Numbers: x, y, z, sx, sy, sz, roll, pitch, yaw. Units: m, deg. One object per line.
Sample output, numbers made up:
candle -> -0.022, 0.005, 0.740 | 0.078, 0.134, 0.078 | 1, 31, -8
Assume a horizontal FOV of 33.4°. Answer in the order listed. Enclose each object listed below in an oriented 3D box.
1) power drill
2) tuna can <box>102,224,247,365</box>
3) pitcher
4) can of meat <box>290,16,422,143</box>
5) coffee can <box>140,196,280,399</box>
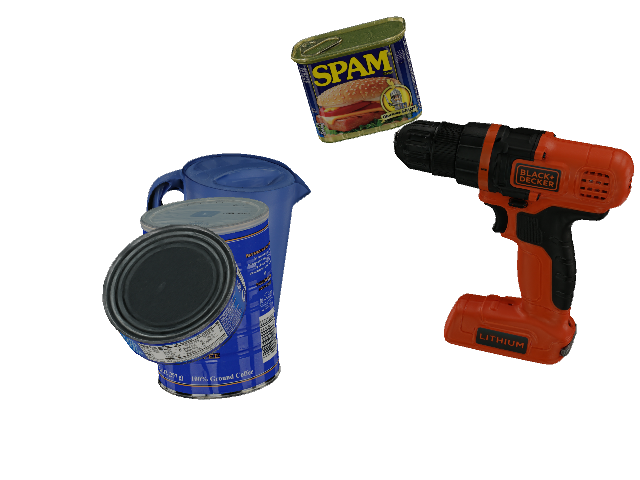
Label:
power drill -> 0.143, -0.001, 0.849 | 0.185, 0.188, 0.057 | 12, 30, 20
tuna can -> -0.090, 0.034, 0.666 | 0.086, 0.086, 0.033 | 0, -34, 15
pitcher -> -0.113, 0.025, 1.271 | 0.149, 0.243, 0.144 | 21, 27, 32
can of meat -> 0.034, -0.141, 0.943 | 0.102, 0.084, 0.057 | -12, 28, 10
coffee can -> -0.088, 0.044, 0.868 | 0.103, 0.140, 0.103 | -4, 16, 1
